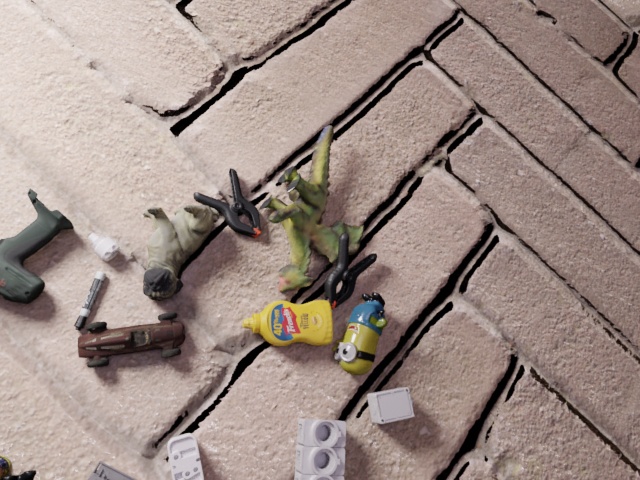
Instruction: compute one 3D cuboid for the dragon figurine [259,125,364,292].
[{"bbox_3d":[0.004,-0.061,1.219,0.240,0.121,0.417,42,66,-18],"label":"dragon figurine"}]
